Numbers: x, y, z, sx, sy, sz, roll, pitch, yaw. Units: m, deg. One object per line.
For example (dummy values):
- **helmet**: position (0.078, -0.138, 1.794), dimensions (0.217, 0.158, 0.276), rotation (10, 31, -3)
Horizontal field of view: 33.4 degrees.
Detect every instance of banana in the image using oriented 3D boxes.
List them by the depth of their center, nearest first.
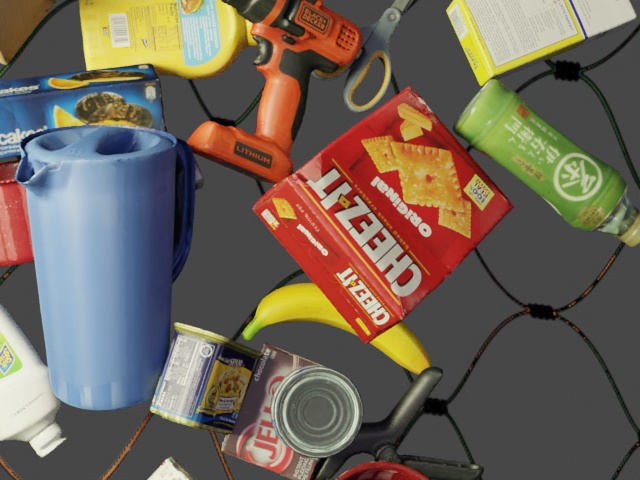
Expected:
- **banana**: position (0.021, 0.082, 1.045), dimensions (0.197, 0.037, 0.069), rotation (12, 82, -14)

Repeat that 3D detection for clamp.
- **clamp**: position (0.074, 0.215, 1.039), dimensions (0.171, 0.039, 0.120), rotation (-32, 89, -2)

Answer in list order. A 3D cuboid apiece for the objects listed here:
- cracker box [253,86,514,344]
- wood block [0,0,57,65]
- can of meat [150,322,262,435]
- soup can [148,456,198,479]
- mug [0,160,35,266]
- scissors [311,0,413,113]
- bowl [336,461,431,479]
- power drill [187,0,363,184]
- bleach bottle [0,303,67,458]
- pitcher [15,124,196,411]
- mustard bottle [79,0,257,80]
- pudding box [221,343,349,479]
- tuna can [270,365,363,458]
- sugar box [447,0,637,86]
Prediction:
- **cracker box**: position (0.067, -0.031, 1.007), dimensions (0.164, 0.072, 0.213), rotation (50, 48, 0)
- **wood block**: position (-0.309, -0.247, 0.963), dimensions (0.090, 0.206, 0.091), rotation (34, 80, -2)
- **can of meat**: position (-0.105, 0.129, 0.977), dimensions (0.058, 0.102, 0.084), rotation (13, 80, 25)
- **soup can**: position (-0.150, 0.261, 0.989), dimensions (0.068, 0.068, 0.102), rotation (43, 79, 0)
- **mug**: position (-0.293, -0.023, 0.988), dimensions (0.117, 0.093, 0.081), rotation (-13, 107, -17)
- **scissors**: position (0.054, -0.230, 1.106), dimensions (0.096, 0.016, 0.201), rotation (19, 80, -5)
- **bowl**: position (0.053, 0.289, 0.984), dimensions (0.161, 0.055, 0.162), rotation (9, 67, -22)
- **power drill**: position (-0.060, -0.160, 1.020), dimensions (0.184, 0.057, 0.187), rotation (23, 86, -29)
- **bleach bottle**: position (-0.331, 0.100, 0.990), dimensions (0.102, 0.068, 0.251), rotation (-38, 91, -10)
- **pitcher**: position (-0.184, 0.020, 0.957), dimensions (0.149, 0.145, 0.243), rotation (-1, 109, -8)
- **mustard bottle**: position (-0.137, -0.206, 1.056), dimensions (0.191, 0.058, 0.096), rotation (-7, 85, -8)
- **pudding box**: position (-0.034, 0.167, 1.030), dimensions (0.090, 0.039, 0.113), rotation (22, 80, -4)
- **tuna can**: position (-0.003, 0.160, 0.997), dimensions (0.086, 0.034, 0.086), rotation (1, 84, -7)
- **sugar box**: position (0.231, -0.237, 1.116), dimensions (0.176, 0.048, 0.093), rotation (-22, 86, -13)
